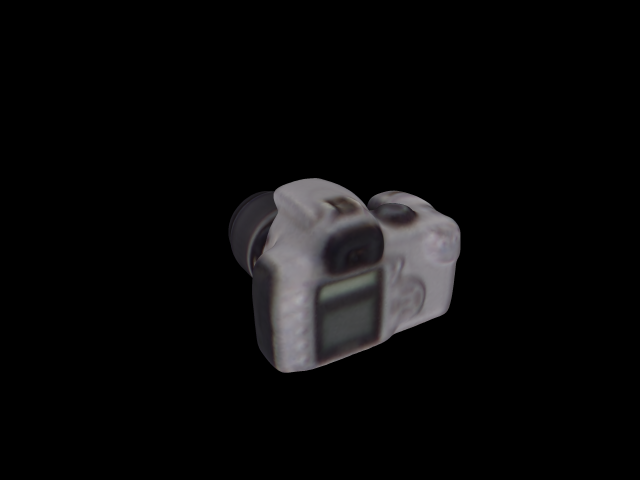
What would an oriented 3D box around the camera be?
[{"bbox_3d":[0.004,0.001,0.400,0.143,0.101,0.136,-15,30,-28],"label":"camera"}]
